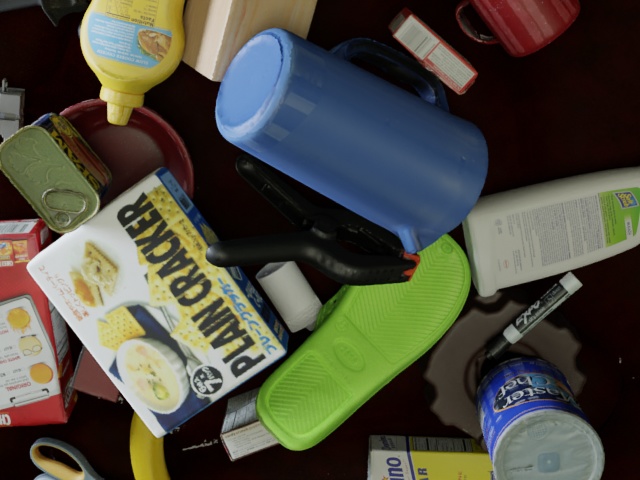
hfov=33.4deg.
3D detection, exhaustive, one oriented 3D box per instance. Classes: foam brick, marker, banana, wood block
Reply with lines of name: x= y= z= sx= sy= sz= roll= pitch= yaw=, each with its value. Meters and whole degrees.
foam brick: x=-0.225 y=0.126 z=1.128 sx=0.053 sy=0.078 sz=0.051 roll=19 pitch=108 yaw=-3
marker: x=0.214 y=0.079 z=1.083 sx=0.121 sy=0.020 sz=0.020 roll=-43 pitch=102 yaw=9
banana: x=-0.177 y=0.231 z=1.181 sx=0.069 sy=0.037 sz=0.198 roll=8 pitch=108 yaw=0
wood block: x=-0.055 y=-0.250 z=0.984 sx=0.090 sy=0.091 sz=0.206 roll=5 pitch=110 yaw=-34

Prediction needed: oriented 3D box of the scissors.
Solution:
scissors: x=-0.243 y=0.294 z=1.194 sx=0.202 sy=0.016 sz=0.096 roll=33 pitch=113 yaw=3

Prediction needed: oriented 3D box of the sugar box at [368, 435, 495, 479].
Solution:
sugar box: x=0.141 y=0.267 z=1.184 sx=0.176 sy=0.048 sz=0.093 roll=0 pitch=108 yaw=0

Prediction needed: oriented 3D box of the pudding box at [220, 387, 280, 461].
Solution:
pudding box: x=-0.047 y=0.184 z=1.137 sx=0.113 sy=0.090 sz=0.039 roll=-23 pitch=105 yaw=7

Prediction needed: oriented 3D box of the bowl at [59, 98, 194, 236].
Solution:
bowl: x=-0.204 y=-0.068 z=1.076 sx=0.162 sy=0.055 sz=0.162 roll=0 pitch=108 yaw=1

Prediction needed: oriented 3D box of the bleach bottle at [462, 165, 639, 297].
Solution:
bleach bottle: x=0.275 y=-0.017 z=1.084 sx=0.251 sy=0.068 sz=0.102 roll=-11 pitch=108 yaw=2

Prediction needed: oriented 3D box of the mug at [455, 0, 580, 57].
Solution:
mug: x=0.182 y=-0.224 z=1.011 sx=0.117 sy=0.093 sz=0.081 roll=-25 pitch=114 yaw=40

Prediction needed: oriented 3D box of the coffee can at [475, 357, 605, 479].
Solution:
coffee can: x=0.212 y=0.187 z=1.048 sx=0.103 sy=0.140 sz=0.103 roll=0 pitch=105 yaw=1

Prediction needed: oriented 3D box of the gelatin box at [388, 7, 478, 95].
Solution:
gelatin box: x=0.108 y=-0.182 z=1.026 sx=0.089 sy=0.073 sz=0.030 roll=39 pitch=104 yaw=-11

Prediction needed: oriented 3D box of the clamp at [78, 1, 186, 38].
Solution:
clamp: x=-0.181 y=-0.261 z=1.024 sx=0.120 sy=0.039 sz=0.171 roll=-5 pitch=105 yaw=-2

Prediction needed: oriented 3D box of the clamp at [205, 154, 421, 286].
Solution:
clamp: x=-0.007 y=0.001 z=1.035 sx=0.210 sy=0.164 sz=0.036 roll=23 pitch=129 yaw=-1

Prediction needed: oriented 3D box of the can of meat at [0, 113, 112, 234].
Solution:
can of meat: x=-0.245 y=-0.066 z=1.003 sx=0.057 sy=0.084 sz=0.102 roll=-35 pitch=104 yaw=10

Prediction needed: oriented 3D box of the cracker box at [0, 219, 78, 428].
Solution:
cracker box: x=-0.353 y=0.088 z=1.121 sx=0.164 sy=0.072 sz=0.214 roll=-4 pitch=109 yaw=3

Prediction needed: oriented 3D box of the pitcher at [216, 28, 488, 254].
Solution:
pitcher: x=0.030 y=-0.105 z=0.981 sx=0.242 sy=0.149 sz=0.145 roll=24 pitch=111 yaw=-35

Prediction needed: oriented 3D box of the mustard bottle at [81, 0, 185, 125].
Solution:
mustard bottle: x=-0.170 y=-0.201 z=0.988 sx=0.096 sy=0.058 sz=0.192 roll=14 pitch=104 yaw=3
